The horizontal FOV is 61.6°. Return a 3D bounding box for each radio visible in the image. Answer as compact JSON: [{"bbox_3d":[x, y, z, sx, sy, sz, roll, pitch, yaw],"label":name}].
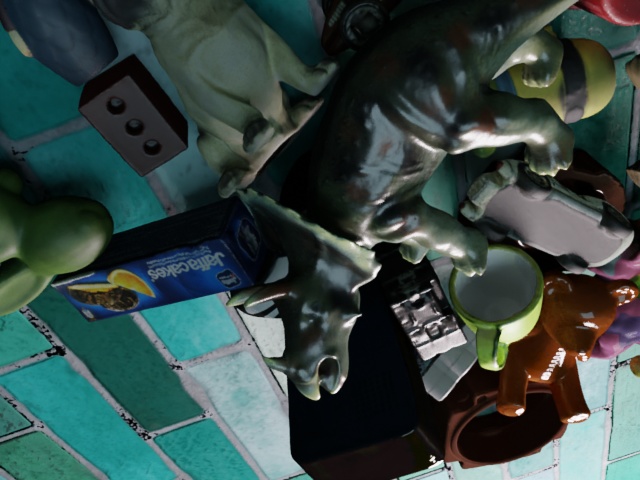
[{"bbox_3d":[0.034,0.140,0.576,0.131,0.230,0.073,-25,124,11],"label":"radio"}]

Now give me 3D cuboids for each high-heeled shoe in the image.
[{"bbox_3d":[-0.001,-0.002,0.556,0.249,0.086,0.145,-30,130,16],"label":"high-heeled shoe"}]

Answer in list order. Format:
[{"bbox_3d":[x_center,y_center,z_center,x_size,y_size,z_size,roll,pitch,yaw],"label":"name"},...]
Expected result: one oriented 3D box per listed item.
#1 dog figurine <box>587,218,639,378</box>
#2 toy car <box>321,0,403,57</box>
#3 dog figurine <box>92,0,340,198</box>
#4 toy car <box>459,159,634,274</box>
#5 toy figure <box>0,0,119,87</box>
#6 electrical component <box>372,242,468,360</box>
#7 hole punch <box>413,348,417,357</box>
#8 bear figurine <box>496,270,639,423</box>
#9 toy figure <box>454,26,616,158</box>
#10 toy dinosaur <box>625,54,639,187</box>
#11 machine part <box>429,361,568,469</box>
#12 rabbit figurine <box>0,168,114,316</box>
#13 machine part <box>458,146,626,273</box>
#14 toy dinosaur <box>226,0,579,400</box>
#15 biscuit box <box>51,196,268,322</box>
[{"bbox_3d":[0.404,0.061,0.648,0.192,0.108,0.218,19,137,29],"label":"dog figurine"},{"bbox_3d":[0.071,-0.221,0.400,0.202,0.089,0.053,-39,126,18],"label":"toy car"},{"bbox_3d":[-0.099,-0.143,0.434,0.190,0.121,0.172,42,148,-1],"label":"dog figurine"},{"bbox_3d":[0.230,-0.022,0.538,0.201,0.056,0.073,19,128,-22],"label":"toy car"},{"bbox_3d":[-0.214,-0.183,0.382,0.058,0.064,0.154,-5,134,41],"label":"toy figure"},{"bbox_3d":[0.112,0.064,0.607,0.058,0.115,0.134,-25,128,12],"label":"electrical component"},{"bbox_3d":[0.075,0.174,0.713,0.116,0.092,0.142,11,132,17],"label":"hole punch"},{"bbox_3d":[0.291,0.127,0.641,0.120,0.132,0.195,8,148,0],"label":"bear figurine"},{"bbox_3d":[0.174,-0.128,0.492,0.180,0.089,0.082,-16,136,-4],"label":"toy figure"},{"bbox_3d":[0.391,-0.128,0.500,0.198,0.105,0.470,-50,139,-4],"label":"toy dinosaur"},{"bbox_3d":[0.270,0.248,0.802,0.201,0.087,0.200,-8,128,-5],"label":"machine part"},{"bbox_3d":[-0.273,-0.004,0.463,0.170,0.121,0.159,15,129,-19],"label":"rabbit figurine"},{"bbox_3d":[0.244,-0.025,0.608,0.179,0.056,0.179,-6,128,-7],"label":"machine part"},{"bbox_3d":[0.066,-0.079,0.396,0.192,0.131,0.404,16,111,-27],"label":"toy dinosaur"},{"bbox_3d":[-0.151,0.022,0.507,0.203,0.063,0.059,-14,125,23],"label":"biscuit box"}]
